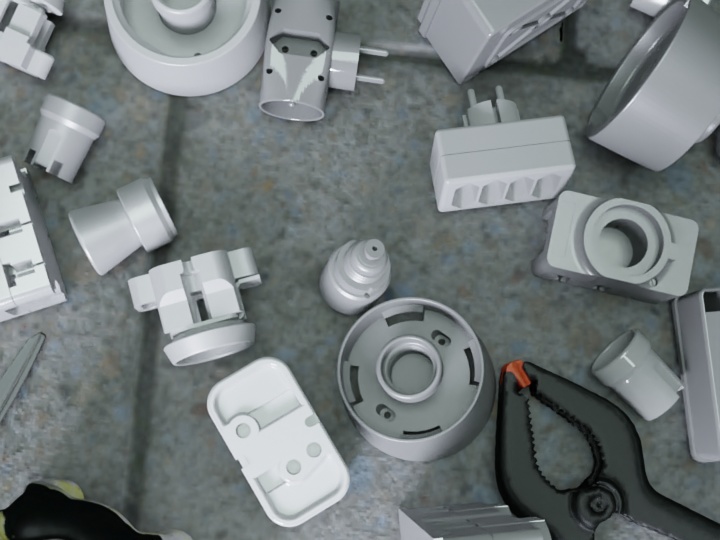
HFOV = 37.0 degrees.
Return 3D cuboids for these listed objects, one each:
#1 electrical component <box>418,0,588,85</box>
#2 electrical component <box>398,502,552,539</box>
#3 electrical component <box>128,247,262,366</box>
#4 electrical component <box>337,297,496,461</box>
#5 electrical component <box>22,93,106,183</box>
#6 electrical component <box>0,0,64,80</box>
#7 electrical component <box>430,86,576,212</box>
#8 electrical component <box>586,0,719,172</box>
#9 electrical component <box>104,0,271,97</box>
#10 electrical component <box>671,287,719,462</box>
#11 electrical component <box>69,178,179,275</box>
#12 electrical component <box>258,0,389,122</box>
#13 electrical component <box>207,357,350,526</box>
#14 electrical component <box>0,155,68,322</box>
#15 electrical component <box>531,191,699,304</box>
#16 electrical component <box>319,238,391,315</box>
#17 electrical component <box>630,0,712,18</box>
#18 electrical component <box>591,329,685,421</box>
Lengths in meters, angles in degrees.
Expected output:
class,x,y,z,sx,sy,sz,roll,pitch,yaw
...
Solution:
class,x,y,z,sx,sy,sz,roll,pitch,yaw
electrical component,0.099,-0.178,0.678,0.109,0.108,0.056,-33,88,-7
electrical component,0.064,0.187,0.583,0.060,0.186,0.105,-5,82,-4
electrical component,-0.097,0.025,0.664,0.078,0.058,0.057,-15,80,-5
electrical component,0.035,0.067,0.673,0.099,0.064,0.099,-2,73,8
electrical component,-0.189,-0.083,0.684,0.040,0.040,0.046,25,87,1
electrical component,-0.221,-0.161,0.690,0.066,0.048,0.055,24,89,1
electrical component,0.087,-0.085,0.695,0.083,0.047,0.075,-7,70,-4
electrical component,0.199,-0.113,0.677,0.060,0.108,0.108,32,81,-4
electrical component,-0.112,-0.172,0.689,0.108,0.060,0.108,0,82,-3
electrical component,0.262,0.062,0.678,0.109,0.056,0.108,-5,82,-4
electrical component,-0.148,-0.028,0.675,0.055,0.045,0.045,-26,84,-7
electrical component,-0.021,-0.137,0.698,0.079,0.043,0.077,8,82,-2
electrical component,-0.049,0.103,0.653,0.054,0.059,0.095,-30,84,-7
electrical component,-0.225,-0.017,0.666,0.056,0.050,0.089,-18,83,-6
electrical component,0.162,-0.014,0.684,0.089,0.055,0.050,13,81,-1
electrical component,0.000,0.000,0.665,0.040,0.078,0.040,4,70,-12
electrical component,0.210,-0.184,0.720,0.046,0.040,0.040,25,81,6
electrical component,0.177,0.067,0.682,0.046,0.040,0.040,45,82,-2
